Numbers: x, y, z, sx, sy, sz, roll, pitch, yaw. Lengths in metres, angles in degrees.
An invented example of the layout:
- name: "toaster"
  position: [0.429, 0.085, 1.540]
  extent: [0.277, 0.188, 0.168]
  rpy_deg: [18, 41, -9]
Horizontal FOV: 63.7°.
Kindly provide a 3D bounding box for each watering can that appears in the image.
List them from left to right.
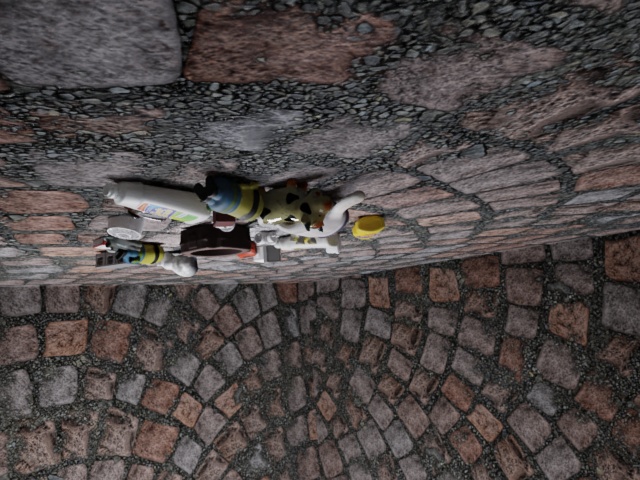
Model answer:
- name: "watering can"
  position: [0.004, -0.068, 1.353]
  extent: [0.346, 0.105, 0.224]
  rpy_deg: [-9, 171, 32]

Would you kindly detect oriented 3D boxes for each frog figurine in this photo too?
- name: "frog figurine"
  position: [-0.592, 0.104, 2.138]
  extent: [0.160, 0.121, 0.138]
  rpy_deg: [-13, -167, -19]
